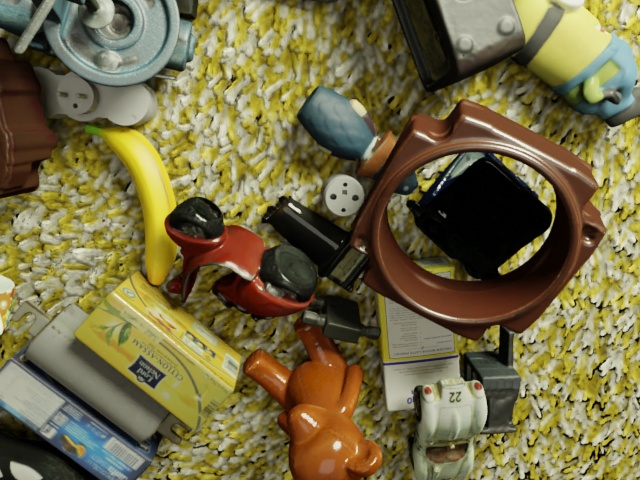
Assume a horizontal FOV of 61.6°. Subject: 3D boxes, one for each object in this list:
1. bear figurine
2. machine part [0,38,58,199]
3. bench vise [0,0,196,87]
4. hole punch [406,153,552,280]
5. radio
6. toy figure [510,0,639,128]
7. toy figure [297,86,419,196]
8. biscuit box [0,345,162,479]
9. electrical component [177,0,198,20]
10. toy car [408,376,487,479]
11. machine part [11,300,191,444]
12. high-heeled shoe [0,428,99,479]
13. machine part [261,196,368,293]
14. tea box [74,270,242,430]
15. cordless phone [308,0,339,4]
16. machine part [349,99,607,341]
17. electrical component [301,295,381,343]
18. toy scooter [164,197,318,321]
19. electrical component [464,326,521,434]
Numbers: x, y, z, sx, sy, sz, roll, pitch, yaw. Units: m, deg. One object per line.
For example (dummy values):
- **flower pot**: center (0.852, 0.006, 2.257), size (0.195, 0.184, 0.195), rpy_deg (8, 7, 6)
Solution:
- **bear figurine**: center (-0.013, 0.182, 0.578), size (0.120, 0.196, 0.132), rpy_deg (-37, 99, 9)
- **machine part**: center (-0.353, -0.122, 0.547), size (0.180, 0.056, 0.179), rpy_deg (7, 107, 23)
- **bench vise**: center (-0.222, -0.210, 0.473), size (0.223, 0.241, 0.128), rpy_deg (22, 94, -16)
- **hole punch**: center (0.179, -0.037, 0.604), size (0.142, 0.092, 0.116), rpy_deg (39, 119, -11)
- **radio**: center (0.111, -0.267, 0.522), size (0.073, 0.131, 0.229), rpy_deg (-24, 102, 1)
- **toy figure**: center (0.268, -0.192, 0.569), size (0.089, 0.082, 0.180), rpy_deg (-45, 102, 5)
- **toy figure**: center (0.048, -0.106, 0.591), size (0.154, 0.064, 0.058), rpy_deg (36, 61, -13)
- **biscuit box**: center (-0.288, 0.209, 0.642), size (0.202, 0.063, 0.059), rpy_deg (42, 97, -10)
- **electrical component**: center (-0.157, -0.274, 0.556), size (0.102, 0.045, 0.078), rpy_deg (13, 100, -4)
- **toy car**: center (0.147, 0.227, 0.630), size (0.074, 0.056, 0.201), rpy_deg (-5, 132, -1)
- **machine part**: center (-0.248, 0.154, 0.625), size (0.243, 0.079, 0.079), rpy_deg (42, 97, -8)
- **high-heeled shoe**: center (-0.370, 0.288, 0.649), size (0.145, 0.086, 0.248), rpy_deg (-38, 96, 9)
- **machine part**: center (-0.001, -0.002, 0.622), size (0.139, 0.039, 0.084), rpy_deg (32, 107, -10)
- **tea box**: center (-0.176, 0.121, 0.610), size (0.169, 0.098, 0.068), rpy_deg (41, 96, -7)
- **cordless phone**: center (-0.030, -0.295, 0.485), size (0.147, 0.184, 0.088), rpy_deg (14, 96, -5)
- **machine part**: center (0.145, -0.015, 0.521), size (0.201, 0.087, 0.201), rpy_deg (28, 117, 0)
- **electrical component**: center (0.024, 0.089, 0.623), size (0.094, 0.063, 0.021), rpy_deg (14, 117, -7)
- **toy scooter**: center (-0.102, 0.040, 0.600), size (0.184, 0.075, 0.135), rpy_deg (32, 126, -16)
- **electrical component**: center (0.205, 0.162, 0.642), size (0.048, 0.075, 0.119), rpy_deg (-3, 106, -2)
